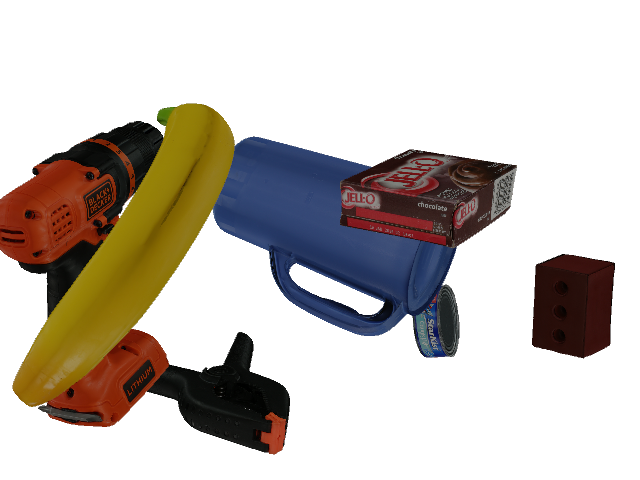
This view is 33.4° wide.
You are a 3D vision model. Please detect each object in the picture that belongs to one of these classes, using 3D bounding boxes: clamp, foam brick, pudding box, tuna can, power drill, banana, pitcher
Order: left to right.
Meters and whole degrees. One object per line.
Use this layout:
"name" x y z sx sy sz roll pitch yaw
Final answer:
"power drill" -0.155 0.021 0.759 0.057 0.188 0.184 4 25 22
"banana" -0.083 -0.006 0.515 0.037 0.197 0.070 39 -43 -19
"clamp" -0.083 0.126 0.925 0.164 0.036 0.210 -8 20 -40
"pitcher" 0.010 -0.014 1.088 0.243 0.145 0.149 20 25 22
"pudding box" 0.079 -0.033 0.769 0.090 0.039 0.113 13 20 28
"tuna can" 0.137 0.096 1.266 0.034 0.086 0.086 -6 -2 22
"foam brick" 0.221 0.056 0.934 0.053 0.078 0.051 11 19 39
